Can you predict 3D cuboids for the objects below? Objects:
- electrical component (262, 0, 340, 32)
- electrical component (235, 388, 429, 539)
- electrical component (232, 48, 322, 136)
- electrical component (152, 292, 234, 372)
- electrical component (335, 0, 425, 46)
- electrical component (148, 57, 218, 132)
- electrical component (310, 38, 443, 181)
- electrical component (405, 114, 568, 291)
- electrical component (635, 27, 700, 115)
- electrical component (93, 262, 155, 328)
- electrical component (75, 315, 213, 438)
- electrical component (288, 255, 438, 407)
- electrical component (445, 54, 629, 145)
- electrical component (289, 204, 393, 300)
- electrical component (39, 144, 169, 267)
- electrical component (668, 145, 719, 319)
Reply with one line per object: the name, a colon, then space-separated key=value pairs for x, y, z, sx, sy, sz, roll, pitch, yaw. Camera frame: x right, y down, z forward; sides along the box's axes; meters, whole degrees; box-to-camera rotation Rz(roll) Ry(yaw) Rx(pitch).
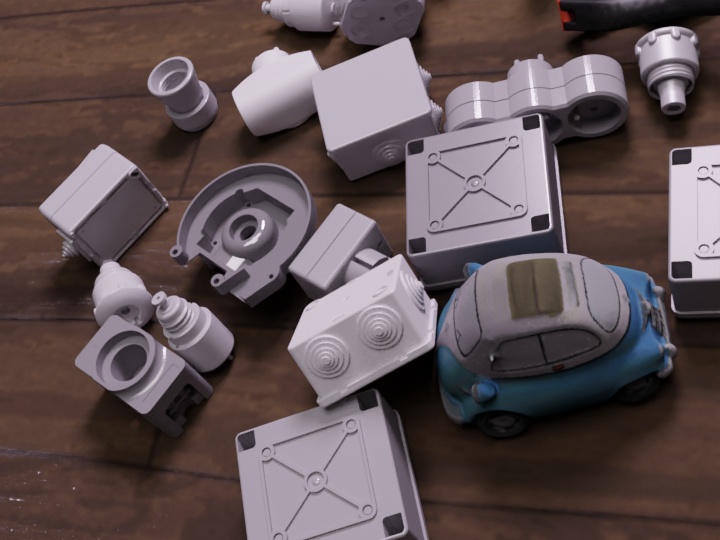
electrical component: x=-0.054 y=-0.239 z=0.983 sx=0.078 sy=0.040 sz=0.040 roll=8 pitch=63 yaw=27
electrical component: x=-0.019 y=0.149 z=0.712 sx=0.109 sy=0.056 sz=0.108 roll=-20 pitch=54 yaw=10
electrical component: x=-0.072 y=-0.165 z=0.941 sx=0.077 sy=0.044 sz=0.079 roll=-27 pitch=52 yaw=6
electrical component: x=-0.129 y=0.044 z=0.816 sx=0.040 sy=0.078 sz=0.040 roll=-22 pitch=42 yaw=21
electrical component: x=0.017 y=-0.235 z=0.927 sx=0.080 sy=0.080 sz=0.051 roll=-14 pitch=60 yaw=14
electrical component: x=-0.158 y=-0.157 z=0.965 sx=0.045 sy=0.055 sz=0.045 roll=-11 pitch=56 yaw=16
electrical component: x=0.014 y=-0.130 z=0.879 sx=0.100 sy=0.048 sz=0.099 roll=-20 pitch=54 yaw=10
electrical component: x=0.091 y=-0.049 z=0.791 sx=0.109 sy=0.056 sz=0.108 roll=-10 pitch=56 yaw=17
electrical component: x=0.232 y=-0.146 z=0.803 sx=0.048 sy=0.048 sz=0.062 roll=-7 pitch=64 yaw=19
electrical component: x=-0.197 y=0.018 z=0.879 sx=0.048 sy=0.048 sz=0.062 roll=-33 pitch=45 yaw=0
electrical component: x=-0.167 y=0.079 z=0.819 sx=0.089 sy=0.055 sz=0.050 roll=27 pitch=73 yaw=34
electrical component: x=0.002 y=0.038 z=0.733 sx=0.100 sy=0.048 sz=0.099 roll=-30 pitch=12 yaw=14
electrical component: x=0.134 y=-0.137 z=0.832 sx=0.138 sy=0.052 sz=0.073 roll=-11 pitch=56 yaw=16
electrical component: x=0.000 y=0.000 z=0.806 sx=0.077 sy=0.047 sz=0.065 roll=28 pitch=73 yaw=32
electrical component: x=-0.226 y=-0.051 z=0.922 sx=0.061 sy=0.061 sz=0.096 roll=33 pitch=76 yaw=35
electrical component: x=0.260 y=-0.027 z=0.706 sx=0.109 sy=0.056 sz=0.108 roll=-3 pitch=59 yaw=21
